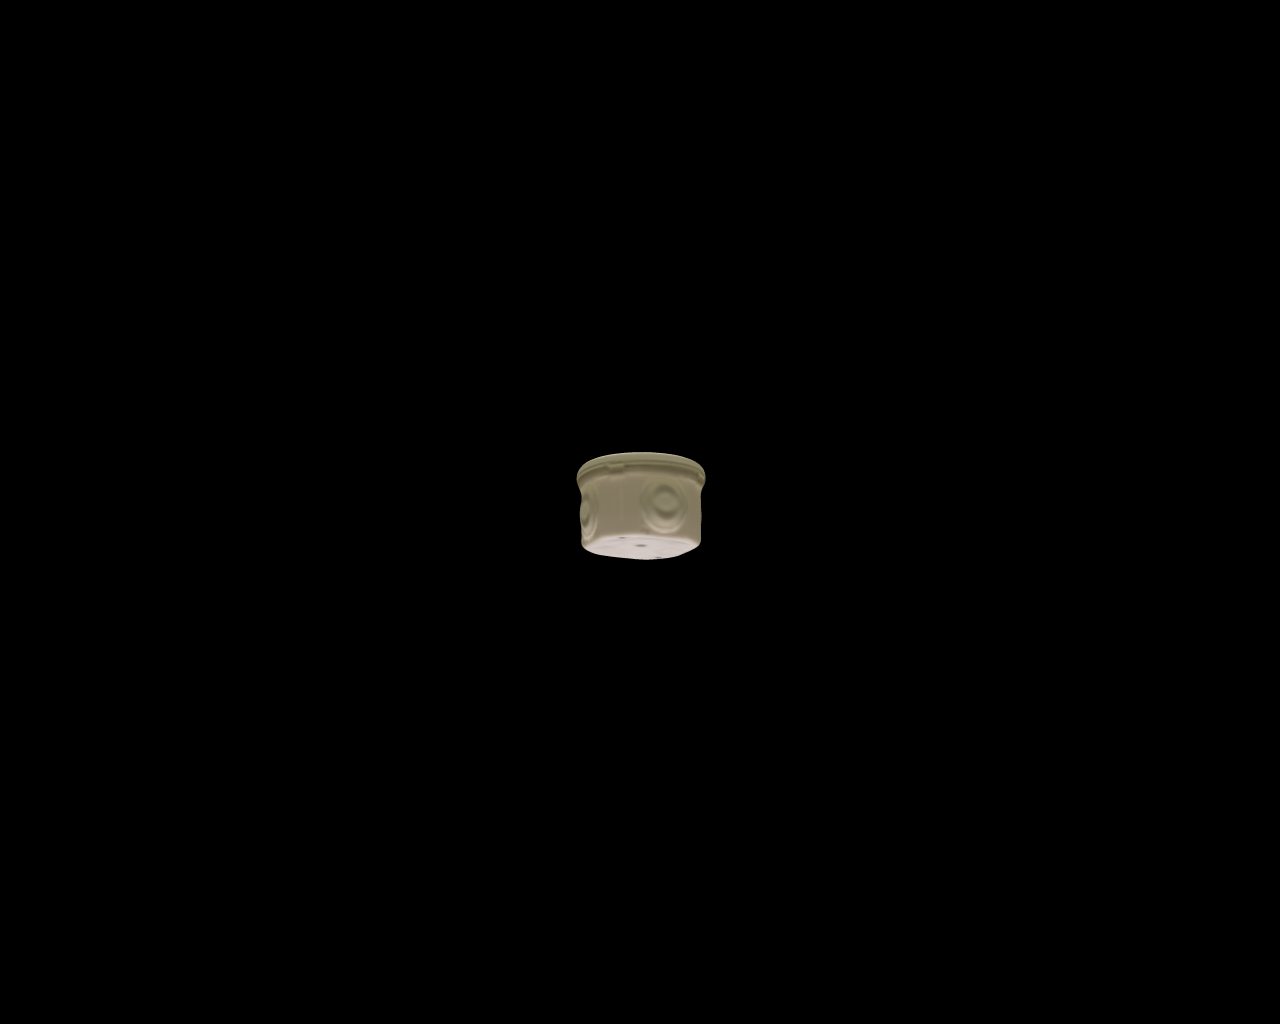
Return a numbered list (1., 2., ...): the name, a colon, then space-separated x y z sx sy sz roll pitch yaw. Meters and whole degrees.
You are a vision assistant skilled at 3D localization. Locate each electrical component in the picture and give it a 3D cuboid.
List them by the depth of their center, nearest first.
1. electrical component: 0.001 -0.003 0.650 0.080 0.051 0.080 0 -14 0
